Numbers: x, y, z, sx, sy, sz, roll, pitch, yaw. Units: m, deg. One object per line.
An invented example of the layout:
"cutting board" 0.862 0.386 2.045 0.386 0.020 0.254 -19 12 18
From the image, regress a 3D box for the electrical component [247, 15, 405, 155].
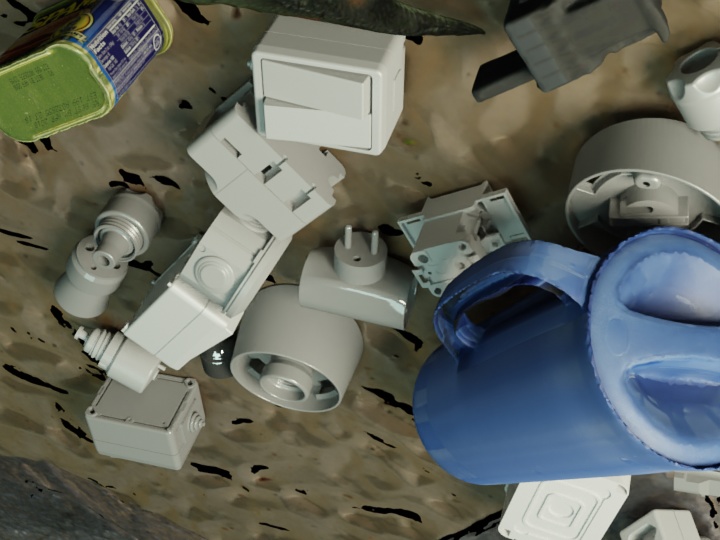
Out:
"electrical component" -0.026 -0.112 0.647 0.096 0.061 0.061 11 134 12

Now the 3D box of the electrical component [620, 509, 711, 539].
"electrical component" 0.259 0.230 0.855 0.077 0.065 0.047 8 141 -27

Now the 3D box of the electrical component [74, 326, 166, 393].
"electrical component" -0.201 0.071 0.898 0.078 0.040 0.040 30 135 -6

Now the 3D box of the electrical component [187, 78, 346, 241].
"electrical component" -0.063 -0.069 0.704 0.056 0.050 0.089 -34 113 30

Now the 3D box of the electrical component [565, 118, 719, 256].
"electrical component" 0.171 -0.039 0.632 0.099 0.064 0.099 8 144 6

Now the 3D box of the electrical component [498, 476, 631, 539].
"electrical component" 0.159 0.164 0.832 0.078 0.057 0.113 18 135 5

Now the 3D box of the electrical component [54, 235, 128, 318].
"electrical component" -0.209 0.005 0.838 0.045 0.045 0.055 32 134 -9

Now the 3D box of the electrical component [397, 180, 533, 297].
"electrical component" 0.065 -0.019 0.697 0.081 0.063 0.042 -15 122 32

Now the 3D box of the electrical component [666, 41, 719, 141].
"electrical component" 0.200 -0.091 0.592 0.043 0.043 0.062 -20 122 34

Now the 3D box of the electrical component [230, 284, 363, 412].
"electrical component" -0.050 0.065 0.835 0.099 0.064 0.099 13 148 8

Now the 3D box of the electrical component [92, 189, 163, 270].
"electrical component" -0.173 -0.026 0.783 0.043 0.062 0.043 11 134 12

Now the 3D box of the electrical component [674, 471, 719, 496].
"electrical component" 0.256 0.129 0.763 0.057 0.058 0.078 6 132 21

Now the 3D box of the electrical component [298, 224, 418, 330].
"electrical component" 0.000 0.000 0.752 0.077 0.044 0.079 13 134 10

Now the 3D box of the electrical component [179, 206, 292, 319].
"electrical component" -0.085 -0.011 0.752 0.051 0.080 0.080 34 134 -4

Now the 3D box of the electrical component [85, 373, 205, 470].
"electrical component" -0.177 0.130 0.929 0.096 0.061 0.061 9 133 14

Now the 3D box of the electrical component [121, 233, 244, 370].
"electrical component" -0.131 0.030 0.819 0.061 0.061 0.096 38 133 -14
